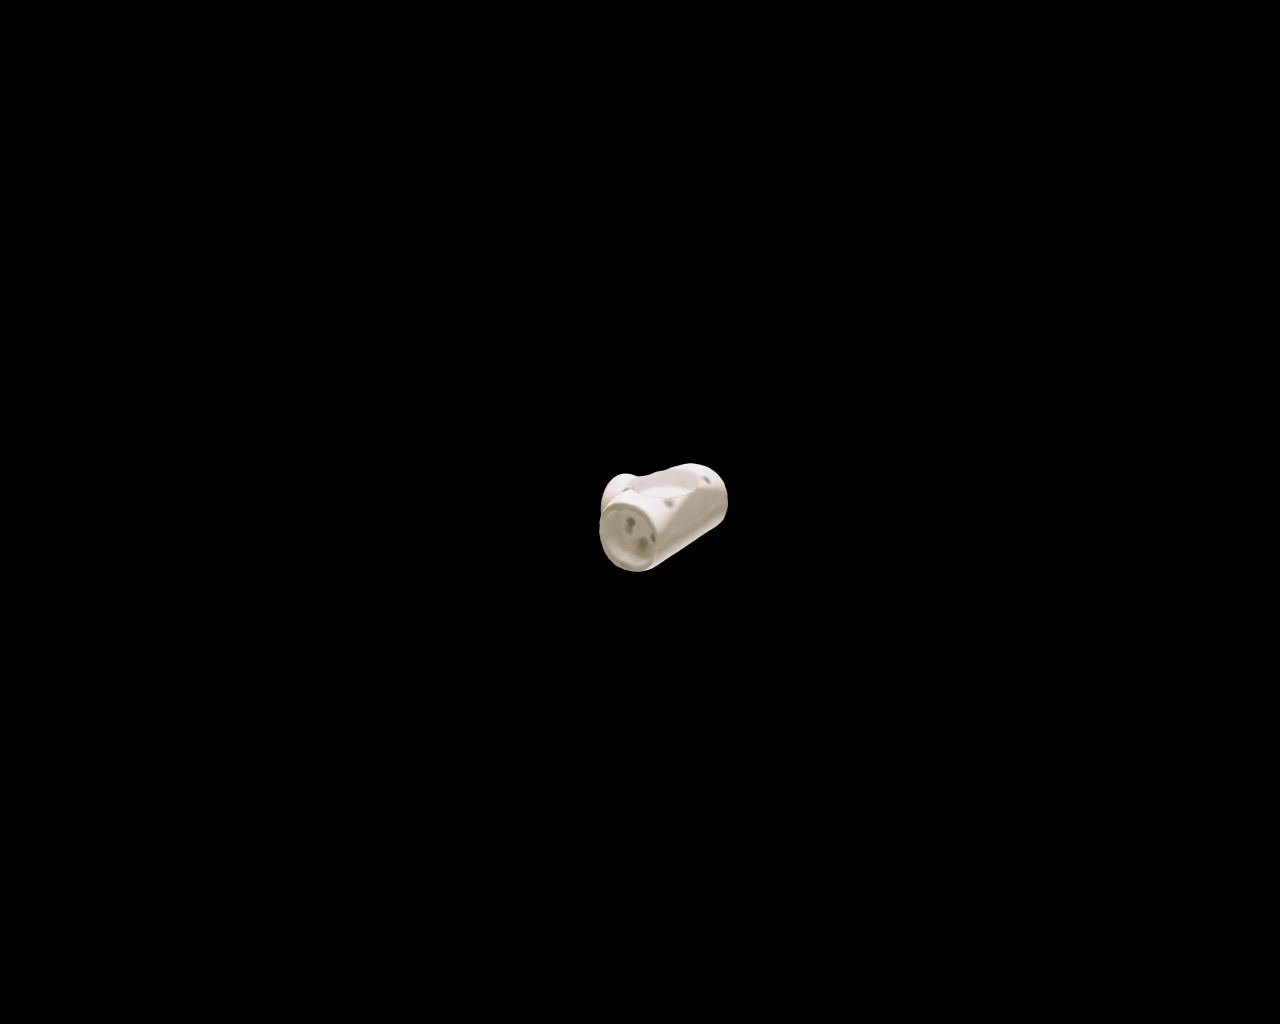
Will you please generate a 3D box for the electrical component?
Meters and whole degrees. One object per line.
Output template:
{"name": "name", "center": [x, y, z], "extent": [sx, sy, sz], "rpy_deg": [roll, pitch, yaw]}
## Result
{"name": "electrical component", "center": [0.001, -0.003, 0.650], "extent": [0.079, 0.044, 0.077], "rpy_deg": [17, 29, 32]}
